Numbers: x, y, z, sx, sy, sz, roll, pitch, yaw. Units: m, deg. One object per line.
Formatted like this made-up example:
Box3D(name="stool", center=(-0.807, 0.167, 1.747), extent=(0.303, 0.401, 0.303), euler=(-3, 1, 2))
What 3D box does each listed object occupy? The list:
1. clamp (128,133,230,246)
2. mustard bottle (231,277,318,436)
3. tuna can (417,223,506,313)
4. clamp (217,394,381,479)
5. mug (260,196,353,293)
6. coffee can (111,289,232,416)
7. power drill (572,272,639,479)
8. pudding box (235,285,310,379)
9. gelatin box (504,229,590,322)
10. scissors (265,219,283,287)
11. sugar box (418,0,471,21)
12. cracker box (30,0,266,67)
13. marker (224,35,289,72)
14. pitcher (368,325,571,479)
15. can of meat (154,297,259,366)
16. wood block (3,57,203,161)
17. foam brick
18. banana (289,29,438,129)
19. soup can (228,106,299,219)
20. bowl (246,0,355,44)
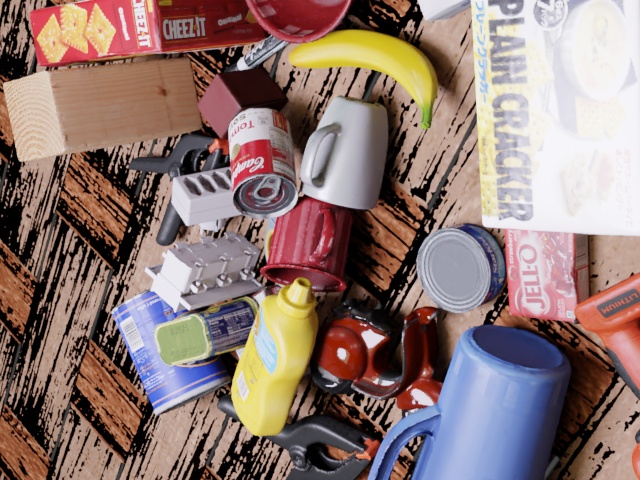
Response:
Box3D(name="clamp", center=(-0.164, -0.067, 1.293), extent=(0.172, 0.039, 0.120), euler=(-22, 86, 42))
Box3D(name="mustard bottle", center=(-0.044, 0.116, 1.151), extent=(0.096, 0.058, 0.192), euler=(-112, 33, -46))
Box3D(name="tuna can", center=(0.140, 0.027, 1.057), extent=(0.086, 0.033, 0.086), euler=(12, 108, 39))
Box3D(name="clamp", center=(-0.024, 0.240, 1.241), extent=(0.210, 0.036, 0.164), euler=(-20, 103, 41))
Box3D(name="mug", center=(-0.007, 0.001, 1.122), extent=(0.117, 0.093, 0.081), euler=(136, 146, -70))
Box3D(name="coffee can", center=(-0.184, 0.132, 1.320), extent=(0.103, 0.102, 0.140), euler=(-32, 79, 41))
Box3D(name="power drill", center=(0.316, 0.111, 0.910), extent=(0.185, 0.057, 0.188), euler=(-33, 79, 41))
Box3D(name="pudding box", center=(-0.060, 0.119, 1.253), extent=(0.090, 0.039, 0.113), euler=(-31, 78, 43))
Box3D(name="gelatin box", center=(0.212, 0.030, 0.997), extent=(0.073, 0.030, 0.089), euler=(5, 104, 40))
Box3D(name="scissors", center=(-0.040, -0.044, 1.208), extent=(0.096, 0.016, 0.202), euler=(-2, 100, 40))
Box3D(name="sugar box", center=(0.111, -0.303, 0.989), extent=(0.094, 0.048, 0.176), euler=(-24, 84, 42))
Box3D(name="cracker box", center=(-0.192, -0.239, 1.190), extent=(0.214, 0.163, 0.072), euler=(4, 105, 41))
Box3D(name="marker", center=(-0.067, -0.207, 1.186), extent=(0.121, 0.020, 0.020), euler=(-27, 83, 42))
Box3D(name="pitcher", center=(0.148, 0.208, 1.028), extent=(0.145, 0.148, 0.243), euler=(26, 114, 34))
Box3D(name="can of meat", center=(-0.129, 0.108, 1.228), extent=(0.102, 0.083, 0.057), euler=(-19, 86, 45))
Box3D(name="wood block", center=(-0.246, -0.153, 1.230), extent=(0.090, 0.205, 0.091), euler=(-5, 98, 42))
Box3D(name="foam brick", center=(-0.086, -0.152, 1.179), extent=(0.051, 0.078, 0.053), euler=(53, 129, 16))
Box3D(name="banana", center=(0.051, -0.177, 1.067), extent=(0.198, 0.037, 0.069), euler=(31, 78, 38))
Box3D(name="soup can", center=(-0.060, -0.082, 1.117), extent=(0.069, 0.068, 0.102), euler=(-47, 37, 38))
Box3D(name="bowl", center=(-0.008, -0.284, 1.091), extent=(0.162, 0.055, 0.162), euler=(12, 109, 39))
